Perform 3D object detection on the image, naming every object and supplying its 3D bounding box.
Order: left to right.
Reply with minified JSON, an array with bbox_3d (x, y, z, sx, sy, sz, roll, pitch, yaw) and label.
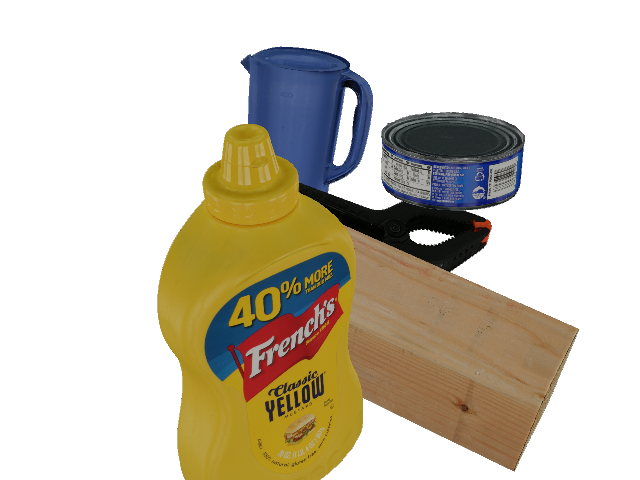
[{"bbox_3d":[-0.027,0.034,0.494,0.096,0.192,0.058,-23,39,-27],"label":"mustard bottle"},{"bbox_3d":[-0.028,-0.129,1.427,0.144,0.243,0.149,-4,24,-23],"label":"pitcher"},{"bbox_3d":[0.069,0.007,1.064,0.210,0.164,0.036,1,-40,-5],"label":"clamp"},{"bbox_3d":[0.082,0.082,0.841,0.206,0.091,0.090,25,49,16],"label":"wood block"},{"bbox_3d":[0.079,-0.049,0.646,0.086,0.034,0.086,0,25,0],"label":"tuna can"}]
